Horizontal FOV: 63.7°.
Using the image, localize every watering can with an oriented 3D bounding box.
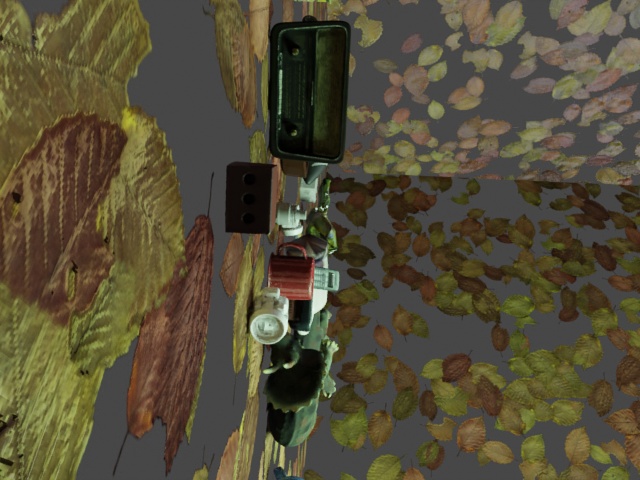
[{"bbox_3d":[-0.029,0.090,1.292,0.104,0.221,0.352,3,18,4],"label":"watering can"}]

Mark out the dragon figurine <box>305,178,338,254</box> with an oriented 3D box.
[{"bbox_3d":[0.005,-0.082,1.635,0.122,0.246,0.405,3,-14,-11],"label":"dragon figurine"}]
